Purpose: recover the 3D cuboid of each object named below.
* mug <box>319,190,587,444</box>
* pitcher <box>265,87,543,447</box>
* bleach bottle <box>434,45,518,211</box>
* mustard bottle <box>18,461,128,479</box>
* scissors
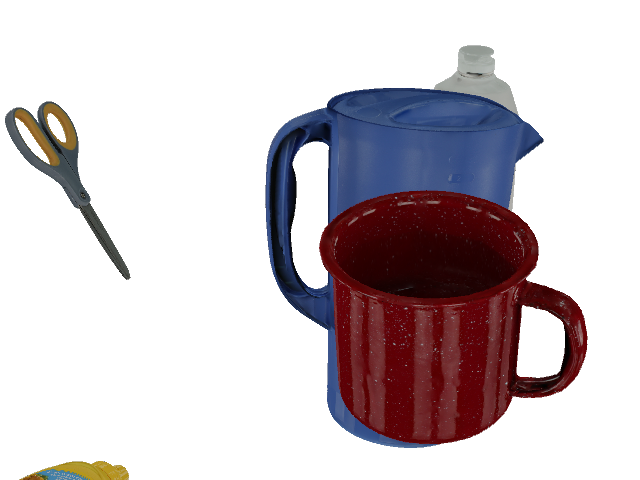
[{"bbox_3d":[0.058,0.037,0.470,0.117,0.081,0.093,10,34,20],"label":"mug"},{"bbox_3d":[0.054,0.018,0.754,0.149,0.243,0.144,16,23,33],"label":"pitcher"},{"bbox_3d":[0.121,-0.050,0.949,0.103,0.251,0.068,17,32,27],"label":"bleach bottle"},{"bbox_3d":[-0.220,0.223,0.853,0.096,0.058,0.191,7,15,28],"label":"mustard bottle"},{"bbox_3d":[-0.243,-0.060,1.087,0.016,0.201,0.096,-24,27,27],"label":"scissors"}]
